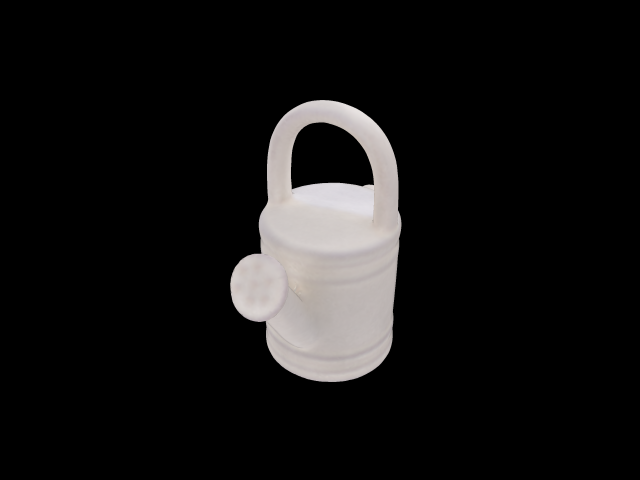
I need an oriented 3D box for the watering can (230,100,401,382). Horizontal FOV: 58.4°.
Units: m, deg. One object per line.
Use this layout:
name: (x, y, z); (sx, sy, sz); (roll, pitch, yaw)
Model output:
watering can: (0.006, 0.002, 0.399); (0.101, 0.194, 0.173); (4, 34, 6)
